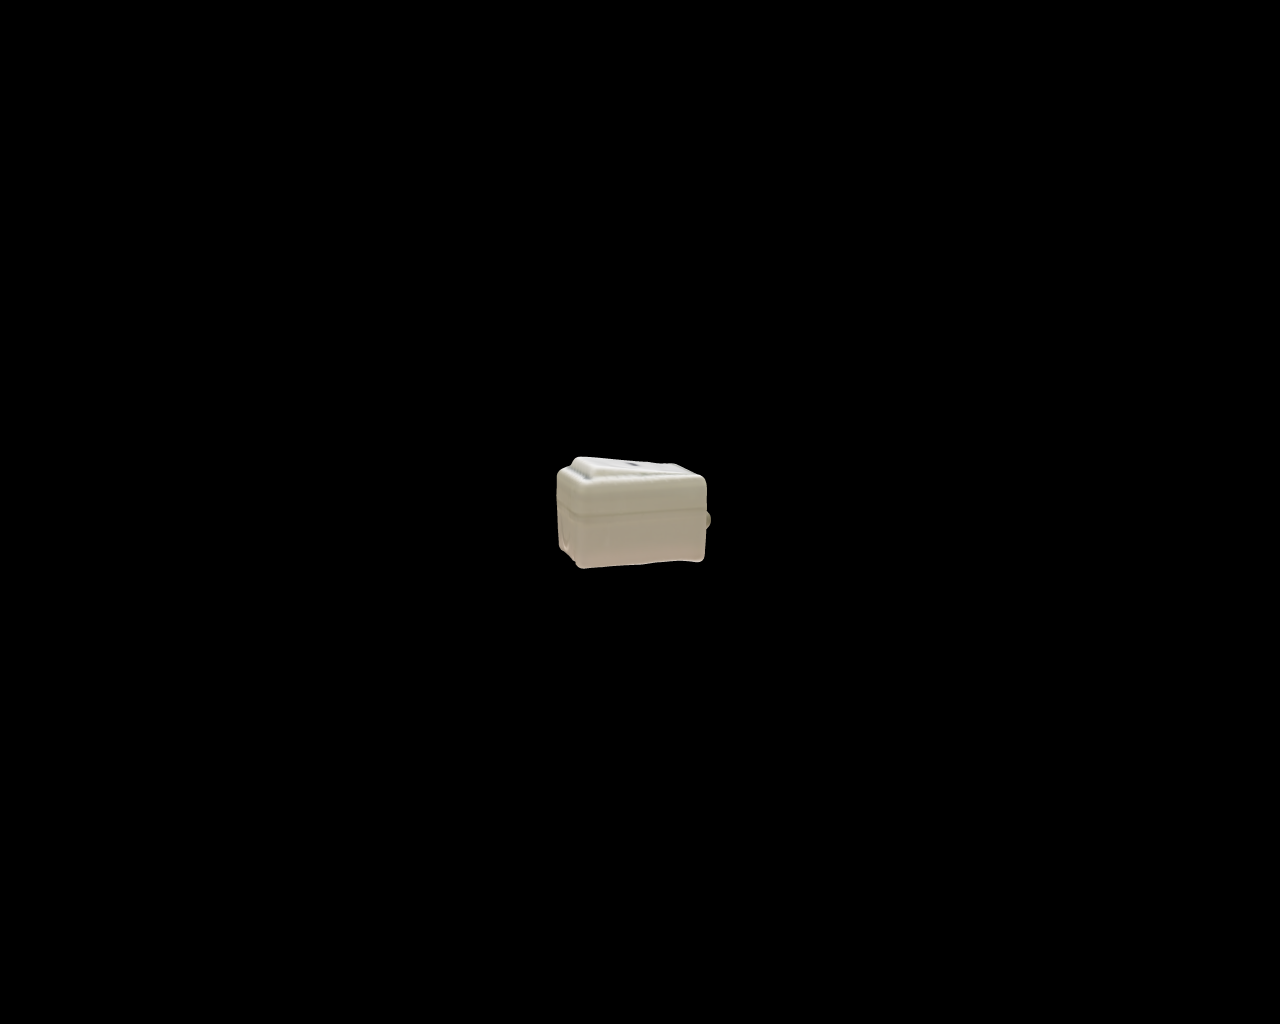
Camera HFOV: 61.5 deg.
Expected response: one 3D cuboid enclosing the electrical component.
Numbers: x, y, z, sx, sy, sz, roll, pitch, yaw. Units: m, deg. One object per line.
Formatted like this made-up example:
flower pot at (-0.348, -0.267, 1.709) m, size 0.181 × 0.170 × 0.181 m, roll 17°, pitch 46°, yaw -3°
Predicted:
electrical component at (0.001, -0.003, 0.650) m, size 0.096 × 0.061 × 0.062 m, roll -3°, pitch 12°, yaw -16°
